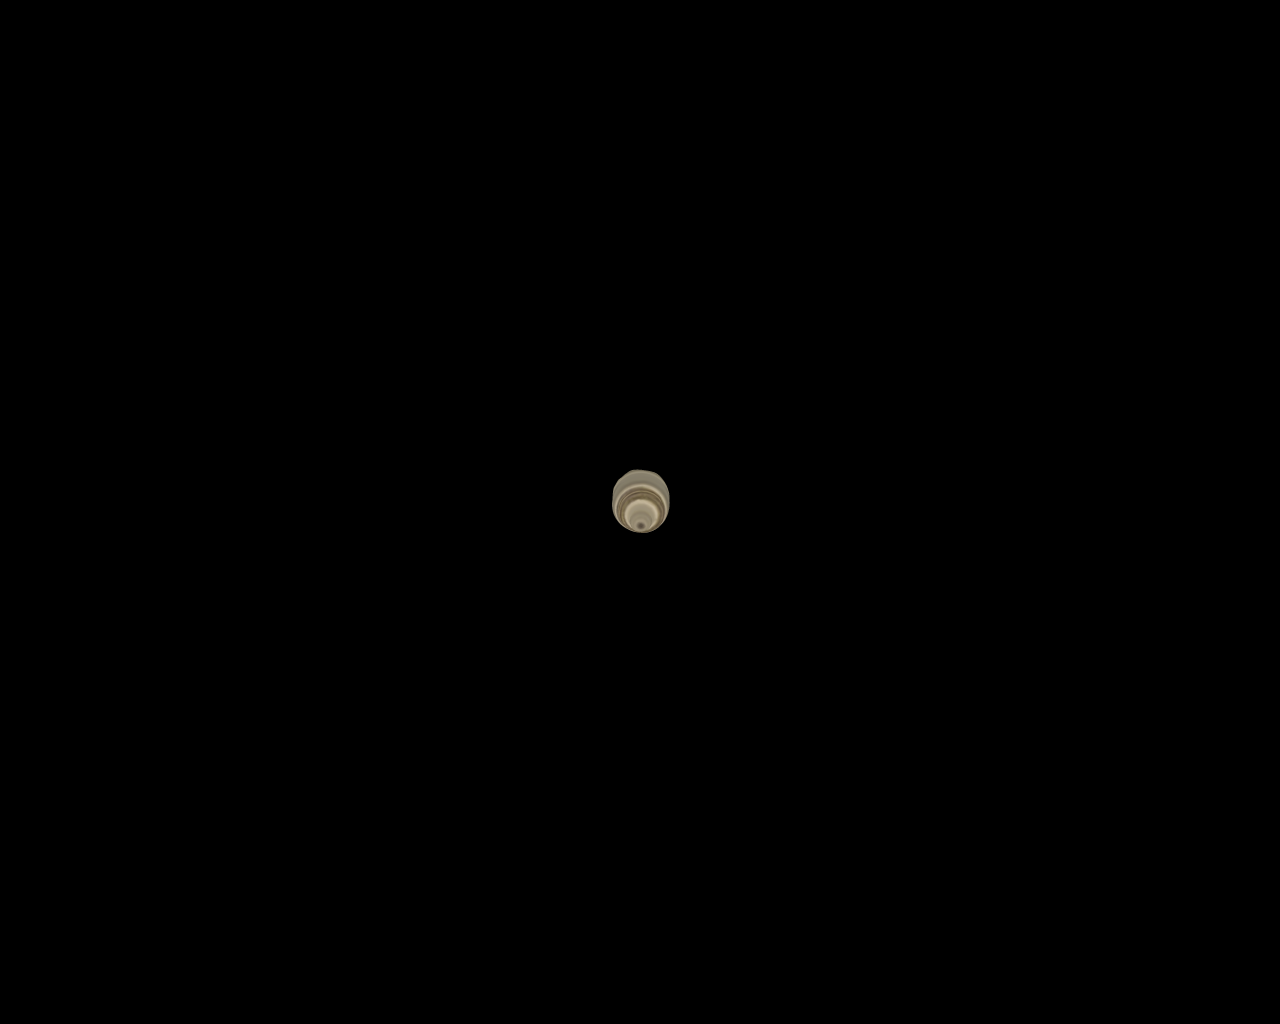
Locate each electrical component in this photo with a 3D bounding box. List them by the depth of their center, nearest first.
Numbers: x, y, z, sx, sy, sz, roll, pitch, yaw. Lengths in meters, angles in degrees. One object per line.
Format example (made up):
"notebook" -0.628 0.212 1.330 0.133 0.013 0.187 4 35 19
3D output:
"electrical component" 0.001 -0.003 0.650 0.035 0.035 0.061 0 21 0
